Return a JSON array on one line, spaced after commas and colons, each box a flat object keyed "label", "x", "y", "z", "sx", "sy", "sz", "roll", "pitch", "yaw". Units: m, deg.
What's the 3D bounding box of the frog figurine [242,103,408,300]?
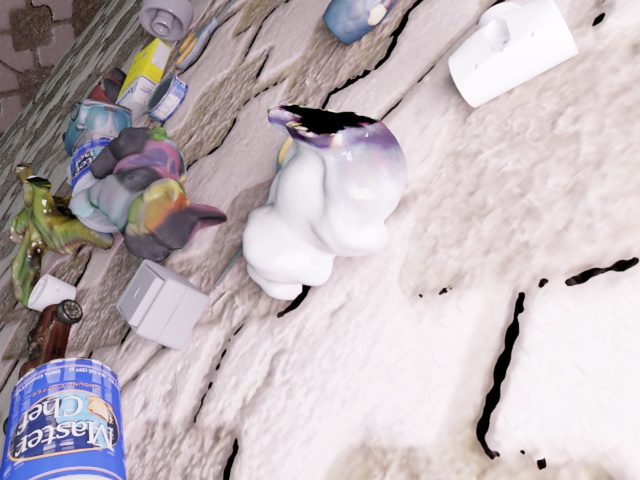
[{"label": "frog figurine", "x": 0.001, "y": -0.021, "z": 0.411, "sx": 0.123, "sy": 0.157, "sz": 0.139, "roll": -12, "pitch": 29, "yaw": -37}]

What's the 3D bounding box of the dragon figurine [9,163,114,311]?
[{"label": "dragon figurine", "x": -0.473, "y": 0.010, "z": 0.903, "sx": 0.122, "sy": 0.240, "sz": 0.416, "roll": 10, "pitch": 18, "yaw": -43}]
